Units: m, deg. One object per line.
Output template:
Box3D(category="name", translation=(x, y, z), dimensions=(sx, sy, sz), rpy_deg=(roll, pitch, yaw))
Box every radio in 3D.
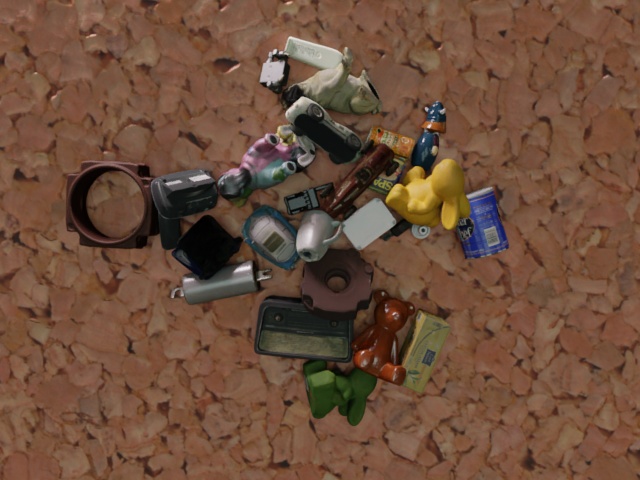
Box3D(category="radio", translation=(-0.033, 0.206, 1.261), dimensions=(0.230, 0.073, 0.131), rpy_deg=(5, 95, 0))

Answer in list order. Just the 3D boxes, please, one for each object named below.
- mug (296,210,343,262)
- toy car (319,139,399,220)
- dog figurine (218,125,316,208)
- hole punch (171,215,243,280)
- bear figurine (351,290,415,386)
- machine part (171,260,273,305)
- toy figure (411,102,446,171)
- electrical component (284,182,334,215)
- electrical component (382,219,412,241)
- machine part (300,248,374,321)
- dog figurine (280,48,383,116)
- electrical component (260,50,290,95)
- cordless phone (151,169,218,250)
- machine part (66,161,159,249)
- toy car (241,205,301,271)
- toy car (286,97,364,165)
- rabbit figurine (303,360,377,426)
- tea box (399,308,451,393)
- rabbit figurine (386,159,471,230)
Box3D(category="mug", translation=(-0.002, -0.004, 1.212), dimensions=(0.110, 0.107, 0.080), rpy_deg=(-2, 138, 24))
Box3D(category="toy car", translation=(0.085, -0.132, 1.188), dimensions=(0.089, 0.053, 0.202), rpy_deg=(45, 89, -3))
Box3D(category="dog figurine", translation=(-0.134, -0.161, 1.230), dimensions=(0.219, 0.191, 0.108), rpy_deg=(-29, 97, 37))
Box3D(category="hole punch", translation=(-0.265, 0.022, 1.232), dimensions=(0.115, 0.092, 0.142), rpy_deg=(47, 56, -9))
Box3D(category="bear figurine", translation=(0.154, 0.213, 1.215), dimensions=(0.120, 0.132, 0.196), rpy_deg=(30, 78, -8))
Box3D(category="machine part", translation=(-0.230, 0.100, 1.258), dimensions=(0.243, 0.079, 0.079), rpy_deg=(-12, 94, 3))
Box3D(category="toy figure", translation=(0.252, -0.238, 1.231), dimensions=(0.064, 0.058, 0.154), rpy_deg=(22, 98, 22))
Box3D(category="electrical component", translation=(-0.021, -0.095, 1.242), dimensions=(0.119, 0.075, 0.047), rpy_deg=(-16, 93, 0))
Box3D(category="electrical component", translation=(0.186, -0.028, 1.245), dimensions=(0.094, 0.063, 0.021), rpy_deg=(-36, 93, 5))
Box3D(category="machine part", translation=(0.039, 0.098, 1.223), dimensions=(0.179, 0.056, 0.179), rpy_deg=(0, 60, 0))
Box3D(category="dog figurine", translation=(0.026, -0.315, 1.225), dimensions=(0.190, 0.121, 0.172), rpy_deg=(-32, 104, 25))
Box3D(category="electrical component", translation=(-0.101, -0.383, 1.219), dimensions=(0.078, 0.045, 0.102), rpy_deg=(12, 82, 26))
Box3D(category="cordless phone", translation=(-0.310, -0.065, 1.251), dimensions=(0.146, 0.089, 0.184), rpy_deg=(-18, 129, -36))
Box3D(category="machine part", translation=(-0.477, -0.082, 1.246), dimensions=(0.201, 0.087, 0.201), rpy_deg=(4, 96, 1))
Box3D(category="toy car", translation=(-0.109, -0.001, 1.236), dimensions=(0.109, 0.103, 0.161), rpy_deg=(-44, 90, 5))
Box3D(category="toy car", translation=(0.014, -0.239, 1.206), dimensions=(0.201, 0.056, 0.073), rpy_deg=(32, 133, -27))
Box3D(category="rabbit figurine", translation=(0.060, 0.350, 1.252), dimensions=(0.170, 0.121, 0.159), rpy_deg=(-11, 97, -13))
Box3D(category="tea box", translation=(0.233, 0.255, 1.247), dimensions=(0.068, 0.098, 0.169), rpy_deg=(22, 96, 0))
Box3D(category="rabbit figurine", translation=(0.246, -0.096, 1.145), dimensions=(0.122, 0.173, 0.162), rpy_deg=(-31, 80, -37))
